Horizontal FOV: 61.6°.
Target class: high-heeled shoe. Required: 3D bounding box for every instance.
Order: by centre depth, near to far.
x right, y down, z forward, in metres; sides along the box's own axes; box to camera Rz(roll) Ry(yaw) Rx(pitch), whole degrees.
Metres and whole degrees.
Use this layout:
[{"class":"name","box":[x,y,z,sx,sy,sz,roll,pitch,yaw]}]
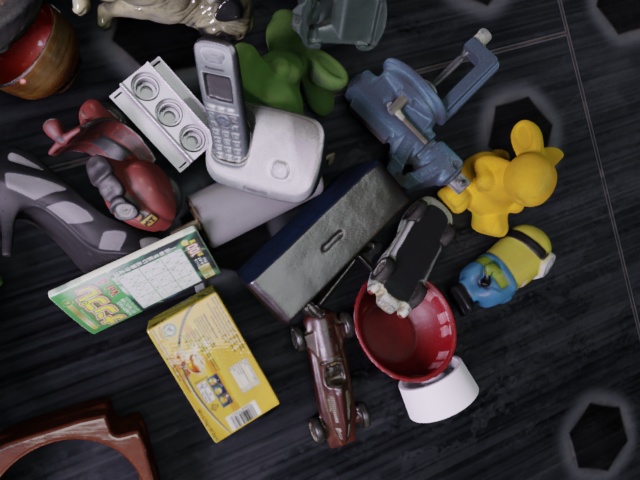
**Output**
[{"class":"high-heeled shoe","box":[-0.280,-0.033,0.669,0.248,0.086,0.145,9,60,-32]}]

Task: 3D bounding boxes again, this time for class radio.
[{"class":"radio","box":[-0.001,-0.002,0.707,0.229,0.131,0.073,-43,103,-12]}]

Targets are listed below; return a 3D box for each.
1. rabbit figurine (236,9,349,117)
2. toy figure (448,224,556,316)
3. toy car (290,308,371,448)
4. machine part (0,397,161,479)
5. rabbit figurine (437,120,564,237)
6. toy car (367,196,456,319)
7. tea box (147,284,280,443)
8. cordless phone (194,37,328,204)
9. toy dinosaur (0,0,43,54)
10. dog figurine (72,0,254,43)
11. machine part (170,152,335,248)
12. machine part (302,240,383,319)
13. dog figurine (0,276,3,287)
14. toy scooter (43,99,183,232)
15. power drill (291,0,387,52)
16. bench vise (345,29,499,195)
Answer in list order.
[{"class":"rabbit figurine","box":[-0.043,-0.225,0.701,0.159,0.121,0.170,24,69,-9]},{"class":"toy figure","box":[0.278,0.044,0.820,0.180,0.082,0.089,-27,101,-12]},{"class":"toy car","box":[0.018,0.197,0.760,0.089,0.053,0.202,-11,93,-20]},{"class":"machine part","box":[-0.298,0.308,0.648,0.201,0.087,0.200,-15,96,-17]},{"class":"rabbit figurine","box":[0.280,-0.083,0.771,0.122,0.173,0.162,43,84,-9]},{"class":"toy car","box":[0.131,0.020,0.760,0.073,0.056,0.202,39,59,-9]},{"class":"tea box","box":[-0.135,0.154,0.684,0.098,0.068,0.169,-28,99,-12]},{"class":"cordless phone","box":[-0.065,-0.137,0.602,0.147,0.184,0.089,17,53,16]},{"class":"toy dinosaur","box":[-0.380,-0.244,0.567,0.405,0.131,0.192,-42,85,-5]},{"class":"dog figurine","box":[-0.175,-0.300,0.620,0.191,0.172,0.121,10,99,0]},{"class":"machine part","box":[-0.084,-0.059,0.708,0.243,0.079,0.079,-27,99,-14]},{"class":"machine part","box":[0.023,0.047,0.743,0.139,0.084,0.039,-47,126,-14]},{"class":"dog figurine","box":[-0.412,0.142,0.574,0.191,0.108,0.219,-28,92,-35]},{"class":"toy scooter","box":[-0.242,-0.087,0.617,0.075,0.135,0.184,-34,85,15]},{"class":"power drill","box":[0.025,-0.332,0.692,0.232,0.086,0.207,-3,55,-13]},{"class":"bench vise","box":[0.163,-0.185,0.743,0.240,0.128,0.224,-45,75,1]}]
